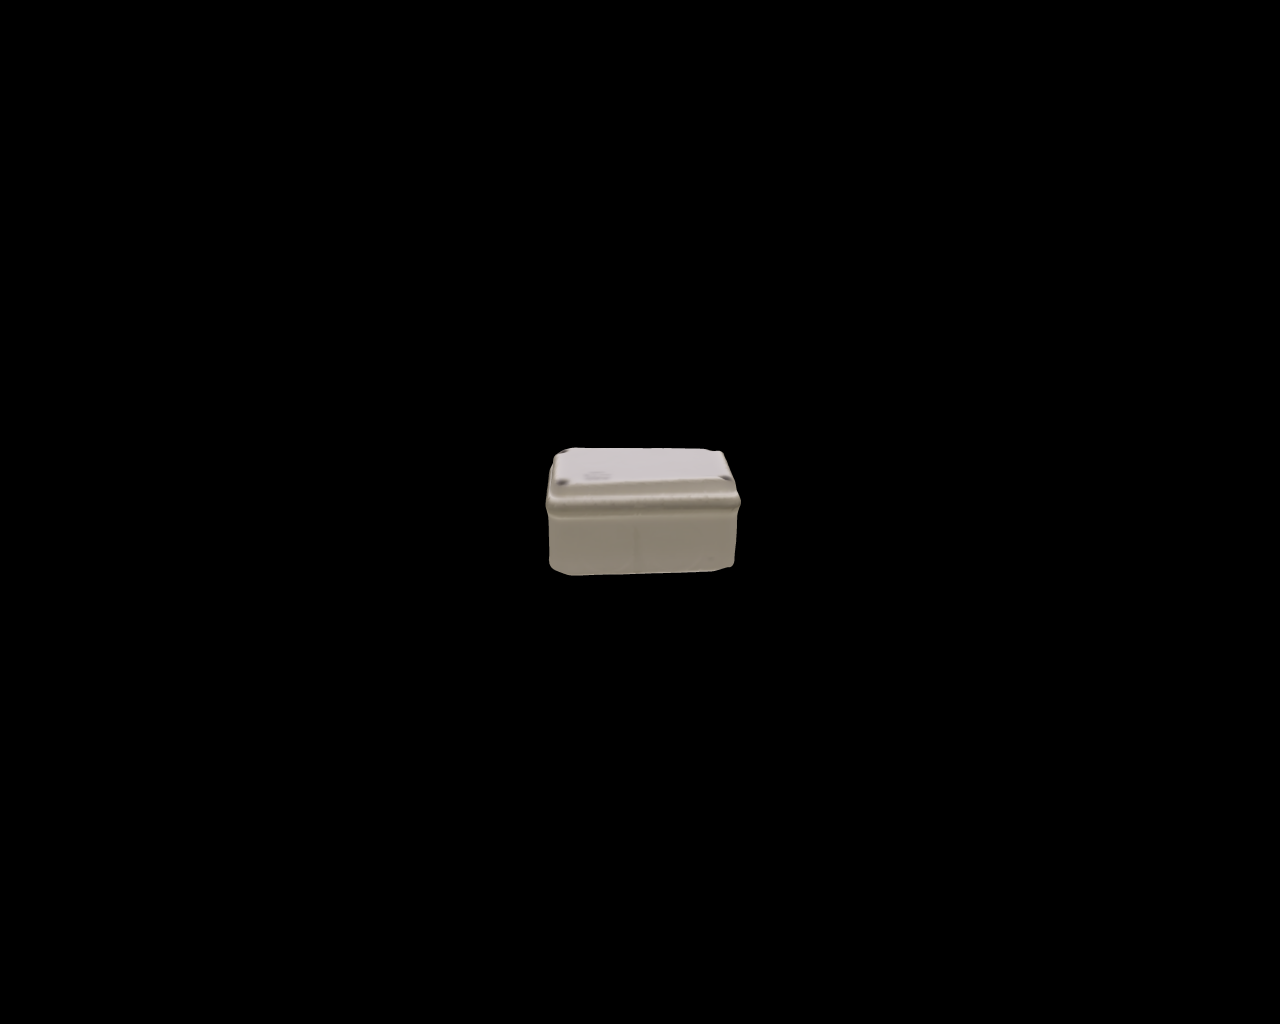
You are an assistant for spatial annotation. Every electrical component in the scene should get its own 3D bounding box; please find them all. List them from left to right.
[{"bbox_3d":[0.001,-0.003,0.650,0.113,0.057,0.078,-1,20,-2],"label":"electrical component"}]
